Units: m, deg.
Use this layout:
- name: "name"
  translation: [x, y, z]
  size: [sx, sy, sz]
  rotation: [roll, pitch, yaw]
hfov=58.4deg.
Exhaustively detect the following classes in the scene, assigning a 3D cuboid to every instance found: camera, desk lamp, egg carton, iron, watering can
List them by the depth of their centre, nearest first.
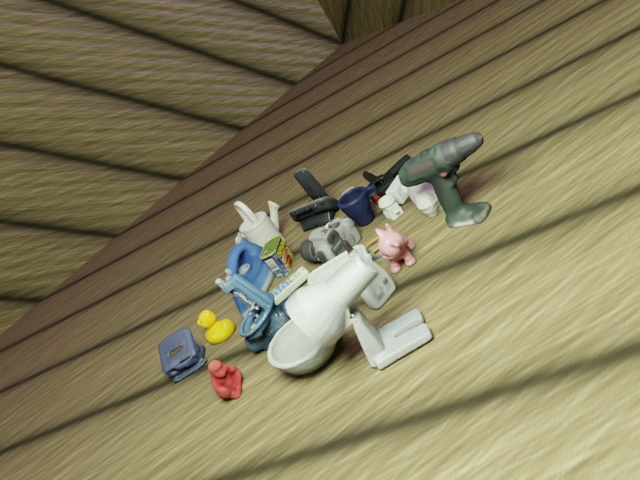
- name: "desk lamp"
  translation: [0.069, 0.139, 1.084]
  size: [0.203, 0.214, 0.117]
  rotation: [-32, 25, 6]
- name: "egg carton"
  translation: [0.284, -0.123, 1.462]
  size: [0.107, 0.069, 0.150]
  rotation: [-32, 25, 7]
- name: "camera"
  translation: [0.014, 0.005, 1.533]
  size: [0.136, 0.101, 0.143]
  rotation: [-7, 37, 46]
- name: "iron"
  translation: [-0.217, 0.092, 1.619]
  size: [0.118, 0.142, 0.258]
  rotation: [-24, 26, 22]
- name: "watering can"
  translation: [-0.196, -0.051, 1.787]
  size: [0.100, 0.194, 0.173]
  rotation: [-6, 37, 47]

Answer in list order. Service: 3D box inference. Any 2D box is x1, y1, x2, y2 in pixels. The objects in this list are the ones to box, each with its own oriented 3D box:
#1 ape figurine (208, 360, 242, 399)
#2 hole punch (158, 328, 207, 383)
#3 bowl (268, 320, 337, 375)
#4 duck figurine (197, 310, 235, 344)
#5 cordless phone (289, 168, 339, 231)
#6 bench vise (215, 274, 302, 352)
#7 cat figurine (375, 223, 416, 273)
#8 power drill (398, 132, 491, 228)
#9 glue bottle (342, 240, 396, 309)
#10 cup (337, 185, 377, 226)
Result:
- name: "ape figurine"
  translation: [-0.218, 0.309, 1.287]
  size: [0.076, 0.092, 0.078]
  rotation: [-4, 38, 48]
- name: "hole punch"
  translation: [-0.361, 0.297, 1.491]
  size: [0.108, 0.091, 0.101]
  rotation: [-33, 25, 5]
- name: "bowl"
  translation: [-0.024, 0.226, 1.212]
  size: [0.167, 0.075, 0.167]
  rotation: [-28, 25, 15]
- name: "duck figurine"
  translation: [-0.284, 0.225, 1.531]
  size: [0.104, 0.086, 0.078]
  rotation: [-12, 33, 40]
- name: "cordless phone"
  translation: [-0.043, -0.131, 1.749]
  size: [0.147, 0.185, 0.094]
  rotation: [-22, 28, 26]
- name: "bench vise"
  translation: [-0.124, 0.140, 1.318]
  size: [0.207, 0.220, 0.121]
  rotation: [-34, 25, 2]
- name: "cat figurine"
  translation: [0.167, 0.008, 1.314]
  size: [0.067, 0.118, 0.128]
  rotation: [-26, 26, 18]
- name: "power drill"
  translation: [0.299, -0.133, 1.292]
  size: [0.228, 0.209, 0.076]
  rotation: [-10, 34, 42]
- name: "glue bottle"
  translation: [0.096, 0.065, 1.233]
  size: [0.078, 0.173, 0.037]
  rotation: [-46, 27, -23]
- name: "cup"
  translation: [0.119, -0.094, 1.586]
  size: [0.117, 0.095, 0.091]
  rotation: [-30, 25, 11]
